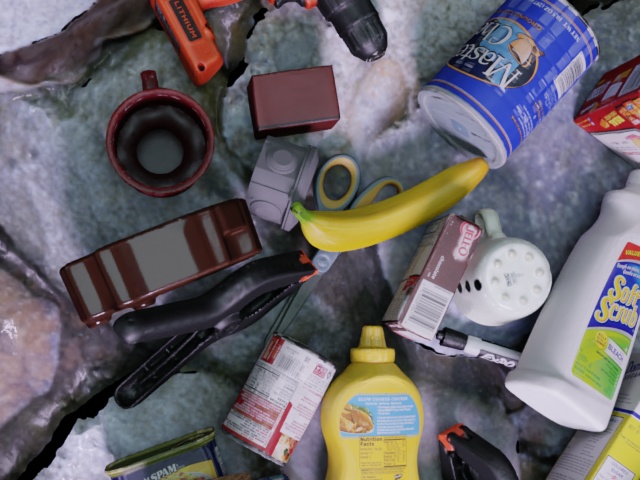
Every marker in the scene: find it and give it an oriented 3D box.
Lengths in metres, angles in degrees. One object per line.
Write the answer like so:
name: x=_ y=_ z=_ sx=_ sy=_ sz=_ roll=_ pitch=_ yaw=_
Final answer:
marker: x=0.167 y=0.107 z=1.008 sx=0.121 sy=0.020 sz=0.020 roll=18 pitch=83 yaw=-5

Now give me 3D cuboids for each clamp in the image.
clamp: x=-0.092 y=0.062 z=0.921 sx=0.209 sy=0.165 sz=0.036 roll=-32 pitch=72 yaw=-17
clamp: x=0.167 y=0.243 z=0.956 sx=0.039 sy=0.120 sz=0.171 roll=-24 pitch=87 yaw=-48

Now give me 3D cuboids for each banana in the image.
banana: x=0.063 y=-0.027 z=0.968 sx=0.197 sy=0.070 sz=0.037 roll=-17 pitch=65 yaw=-21

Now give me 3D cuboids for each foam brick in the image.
foam brick: x=-0.026 y=-0.126 z=0.986 sx=0.078 sy=0.053 sz=0.051 roll=-9 pitch=87 yaw=-9

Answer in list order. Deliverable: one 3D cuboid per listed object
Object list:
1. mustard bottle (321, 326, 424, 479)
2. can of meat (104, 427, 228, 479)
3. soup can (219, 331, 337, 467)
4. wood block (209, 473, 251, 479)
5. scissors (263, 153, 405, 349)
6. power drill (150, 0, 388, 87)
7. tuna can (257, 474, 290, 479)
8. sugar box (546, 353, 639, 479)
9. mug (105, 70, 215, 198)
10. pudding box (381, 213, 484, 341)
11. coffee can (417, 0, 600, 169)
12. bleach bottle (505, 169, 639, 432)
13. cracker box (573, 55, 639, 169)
mustard bottle: x=0.047 y=0.174 z=0.965 sx=0.096 sy=0.058 sz=0.191 roll=3 pitch=84 yaw=-22
can of meat: x=-0.128 y=0.223 z=0.941 sx=0.102 sy=0.057 sz=0.084 roll=-19 pitch=90 yaw=-8
soup can: x=-0.037 y=0.141 z=0.954 sx=0.068 sy=0.068 sz=0.102 roll=29 pitch=82 yaw=-4
wood block: x=-0.083 y=0.312 z=0.888 sx=0.090 sy=0.091 sz=0.206 roll=-9 pitch=107 yaw=-11
scissors: x=-0.007 y=0.001 z=0.993 sx=0.201 sy=0.016 sz=0.096 roll=-42 pitch=97 yaw=-9
power drill: x=-0.049 y=-0.217 z=0.989 sx=0.187 sy=0.057 sz=0.184 roll=-29 pitch=86 yaw=-12
tuna can: x=-0.038 y=0.250 z=0.936 sx=0.033 sy=0.086 sz=0.086 roll=-9 pitch=86 yaw=-10
sugar box: x=0.269 y=0.186 z=0.977 sx=0.048 sy=0.093 sz=0.176 roll=38 pitch=82 yaw=-4
mug: x=-0.144 y=-0.093 z=0.952 sx=0.093 sy=0.081 sz=0.117 roll=-13 pitch=87 yaw=-8
pudding box: x=0.101 y=0.035 z=0.970 sx=0.039 sy=0.090 sz=0.113 roll=28 pitch=83 yaw=-3
coffee can: x=0.174 y=-0.151 z=0.988 sx=0.103 sy=0.103 sz=0.140 roll=43 pitch=81 yaw=-2
bleach bottle: x=0.258 y=0.043 z=0.985 sx=0.102 sy=0.068 sz=0.250 roll=36 pitch=69 yaw=-32
cracker box: x=0.360 y=-0.086 z=0.977 sx=0.213 sy=0.164 sz=0.072 roll=35 pitch=83 yaw=-3
